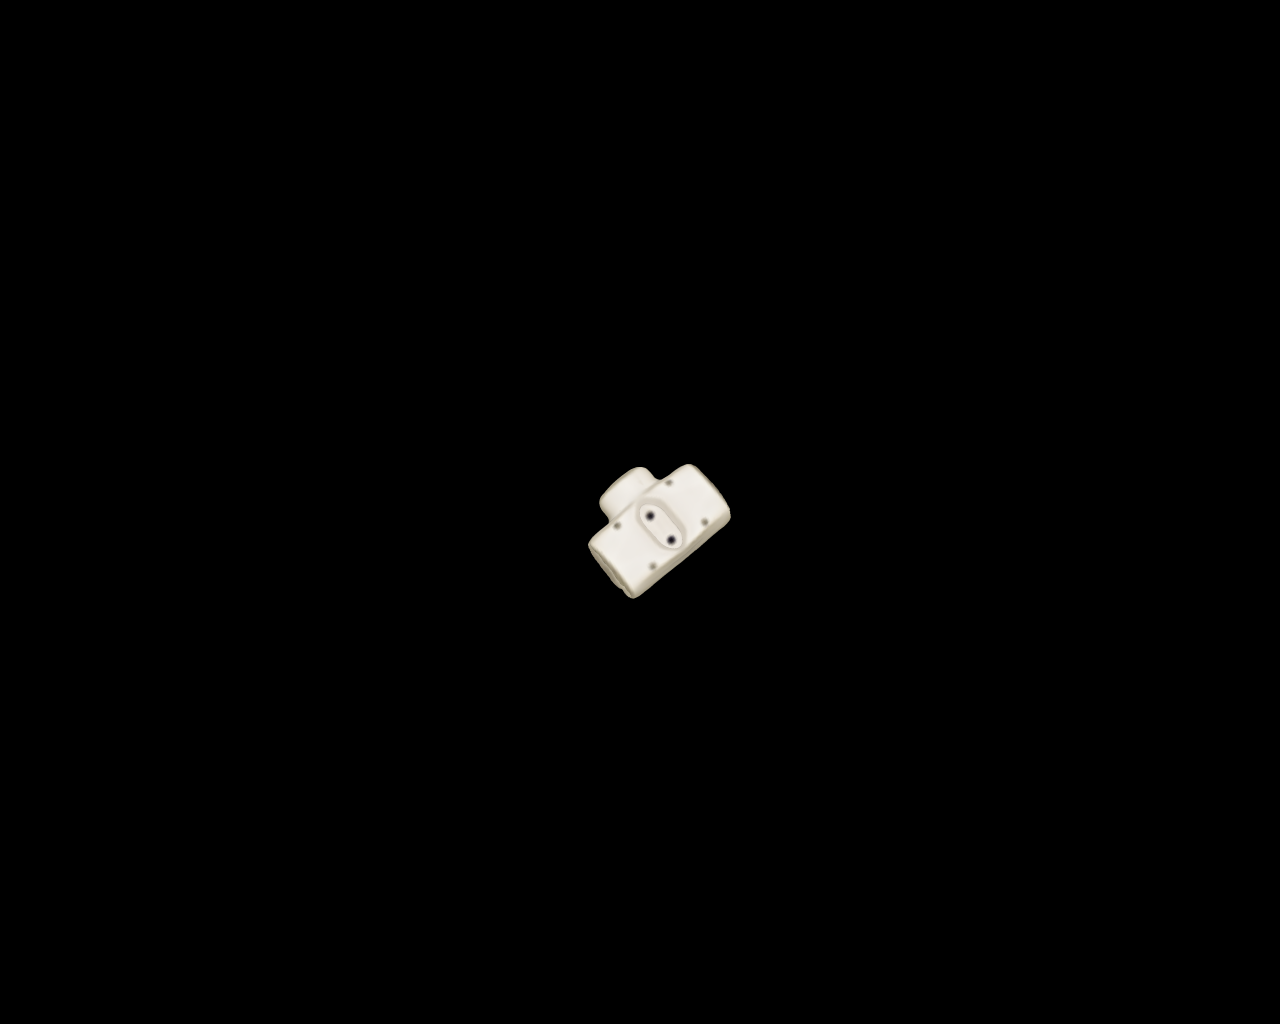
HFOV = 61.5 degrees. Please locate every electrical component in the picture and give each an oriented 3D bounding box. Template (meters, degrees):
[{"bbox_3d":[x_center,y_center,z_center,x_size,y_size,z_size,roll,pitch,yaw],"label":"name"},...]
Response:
[{"bbox_3d":[0.001,-0.003,0.650,0.077,0.079,0.043,-38,-9,-7],"label":"electrical component"}]
